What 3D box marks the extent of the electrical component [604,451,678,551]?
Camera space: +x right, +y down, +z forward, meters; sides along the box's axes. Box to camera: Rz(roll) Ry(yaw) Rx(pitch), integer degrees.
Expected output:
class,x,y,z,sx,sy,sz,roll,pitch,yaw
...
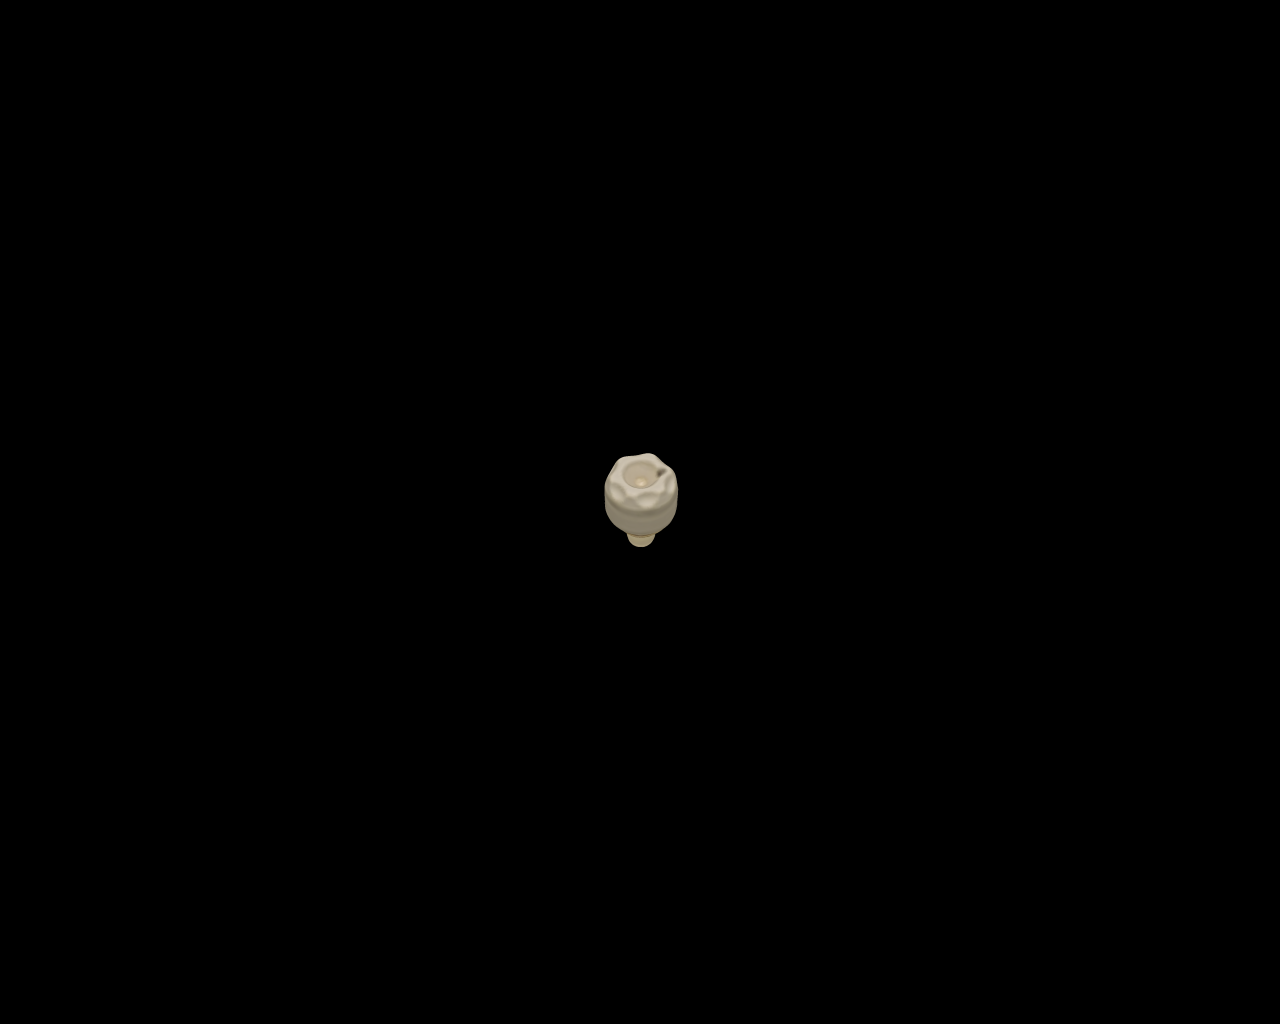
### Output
class,x,y,z,sx,sy,sz,roll,pitch,yaw
electrical component,0.001,-0.003,0.650,0.043,0.043,0.062,0,-42,0
